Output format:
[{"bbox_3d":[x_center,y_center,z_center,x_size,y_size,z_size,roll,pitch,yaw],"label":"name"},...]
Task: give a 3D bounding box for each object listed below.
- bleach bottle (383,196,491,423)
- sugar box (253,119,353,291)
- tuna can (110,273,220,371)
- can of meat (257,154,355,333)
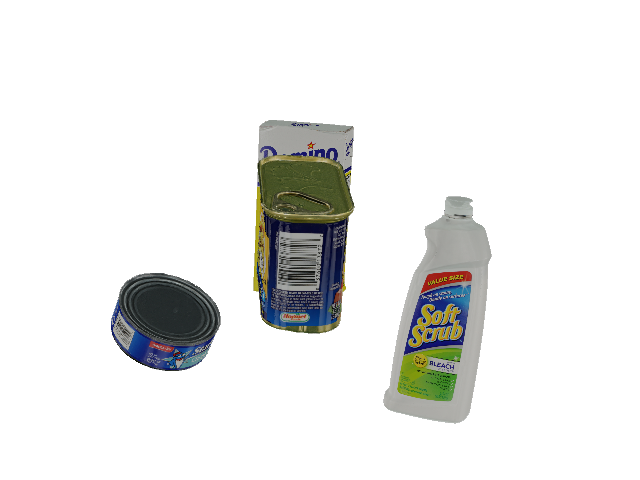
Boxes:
[{"bbox_3d":[0.134,0.074,1.203,0.103,0.251,0.068,9,14,18],"label":"bleach bottle"},{"bbox_3d":[-0.018,-0.032,1.095,0.093,0.176,0.048,5,16,13],"label":"sugar box"},{"bbox_3d":[-0.128,0.067,0.876,0.086,0.034,0.086,17,33,-12],"label":"tuna can"},{"bbox_3d":[-0.013,0.001,0.694,0.057,0.084,0.102,2,24,-6],"label":"can of meat"}]
